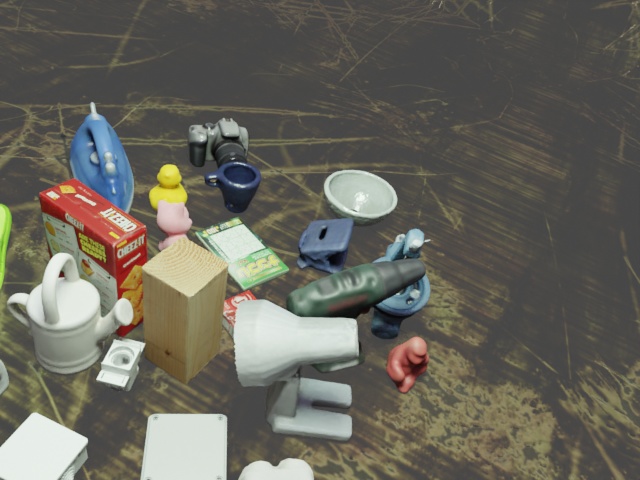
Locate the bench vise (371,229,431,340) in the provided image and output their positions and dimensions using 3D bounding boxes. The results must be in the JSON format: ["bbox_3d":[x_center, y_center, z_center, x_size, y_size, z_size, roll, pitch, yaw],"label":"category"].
[{"bbox_3d":[0.138,0.044,1.046,0.122,0.220,0.207,3,42,-13],"label":"bench vise"}]

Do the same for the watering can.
[{"bbox_3d":[-0.370,0.102,0.849,0.173,0.194,0.100,-5,44,-21],"label":"watering can"}]

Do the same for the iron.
[{"bbox_3d":[-0.438,-0.161,1.167,0.119,0.141,0.257,-11,47,-27],"label":"iron"}]

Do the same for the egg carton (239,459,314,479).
[{"bbox_3d":[-0.054,0.361,0.746,0.107,0.069,0.150,2,42,-15],"label":"egg carton"}]

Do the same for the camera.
[{"bbox_3d":[-0.225,-0.210,1.317,0.143,0.101,0.136,-4,44,-20],"label":"camera"}]

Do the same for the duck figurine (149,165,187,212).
[{"bbox_3d":[-0.315,-0.113,1.191,0.077,0.086,0.104,7,41,-8],"label":"duck figurine"}]

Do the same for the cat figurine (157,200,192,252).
[{"bbox_3d":[-0.268,-0.014,1.070,0.067,0.118,0.127,-6,45,-23],"label":"cat figurine"}]

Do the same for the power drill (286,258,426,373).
[{"bbox_3d":[0.050,0.121,0.941,0.230,0.208,0.075,-9,46,-25],"label":"power drill"}]

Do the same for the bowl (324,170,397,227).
[{"bbox_3d":[0.084,-0.082,1.284,0.167,0.075,0.167,9,41,-7],"label":"bowl"}]

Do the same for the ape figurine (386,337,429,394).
[{"bbox_3d":[0.153,0.201,0.971,0.078,0.092,0.076,-3,43,-19],"label":"ape figurine"}]

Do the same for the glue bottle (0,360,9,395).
[{"bbox_3d":[-0.467,0.165,0.765,0.037,0.173,0.078,23,41,10],"label":"glue bottle"}]

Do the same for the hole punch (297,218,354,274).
[{"bbox_3d":[0.011,0.004,1.152,0.101,0.091,0.109,16,41,2],"label":"hole punch"}]

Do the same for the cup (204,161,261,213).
[{"bbox_3d":[-0.187,-0.105,1.213,0.118,0.095,0.091,-3,43,-19],"label":"cup"}]

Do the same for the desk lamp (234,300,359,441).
[{"bbox_3d":[-0.032,0.185,0.840,0.203,0.213,0.118,9,41,-7],"label":"desk lamp"}]
